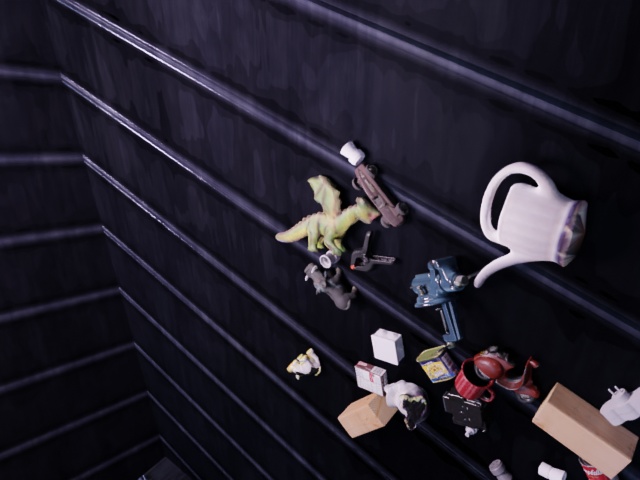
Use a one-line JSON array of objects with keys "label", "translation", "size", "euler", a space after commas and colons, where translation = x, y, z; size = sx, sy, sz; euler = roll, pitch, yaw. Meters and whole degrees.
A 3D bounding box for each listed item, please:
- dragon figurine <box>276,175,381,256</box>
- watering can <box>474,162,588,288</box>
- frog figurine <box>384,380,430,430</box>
[{"label": "dragon figurine", "translation": [0.005, -0.080, 1.593], "size": [0.411, 0.123, 0.241], "euler": [11, 102, 37]}, {"label": "watering can", "translation": [0.467, -0.005, 1.165], "size": [0.226, 0.105, 0.340], "euler": [23, 126, 33]}, {"label": "frog figurine", "translation": [0.281, 0.516, 1.668], "size": [0.136, 0.123, 0.160], "euler": [55, 175, -9]}]
